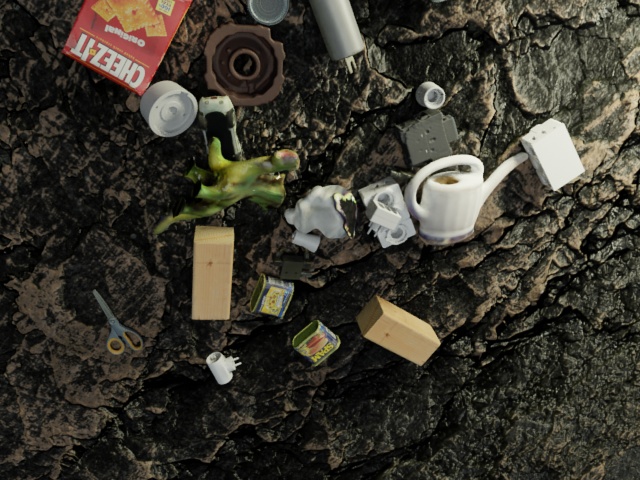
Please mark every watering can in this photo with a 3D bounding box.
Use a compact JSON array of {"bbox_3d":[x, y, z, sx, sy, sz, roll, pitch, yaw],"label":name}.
[{"bbox_3d":[0.356,-0.105,1.258,0.349,0.106,0.220,-11,121,-20],"label":"watering can"}]

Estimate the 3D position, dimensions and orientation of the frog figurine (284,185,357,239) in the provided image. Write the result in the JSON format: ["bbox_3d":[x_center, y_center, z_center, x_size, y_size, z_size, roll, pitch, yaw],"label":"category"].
[{"bbox_3d":[0.004,-0.062,1.226,0.159,0.125,0.135,-6,134,33],"label":"frog figurine"}]

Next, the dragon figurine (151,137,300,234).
[{"bbox_3d":[-0.188,-0.095,1.133,0.242,0.125,0.404,13,147,-35],"label":"dragon figurine"}]
